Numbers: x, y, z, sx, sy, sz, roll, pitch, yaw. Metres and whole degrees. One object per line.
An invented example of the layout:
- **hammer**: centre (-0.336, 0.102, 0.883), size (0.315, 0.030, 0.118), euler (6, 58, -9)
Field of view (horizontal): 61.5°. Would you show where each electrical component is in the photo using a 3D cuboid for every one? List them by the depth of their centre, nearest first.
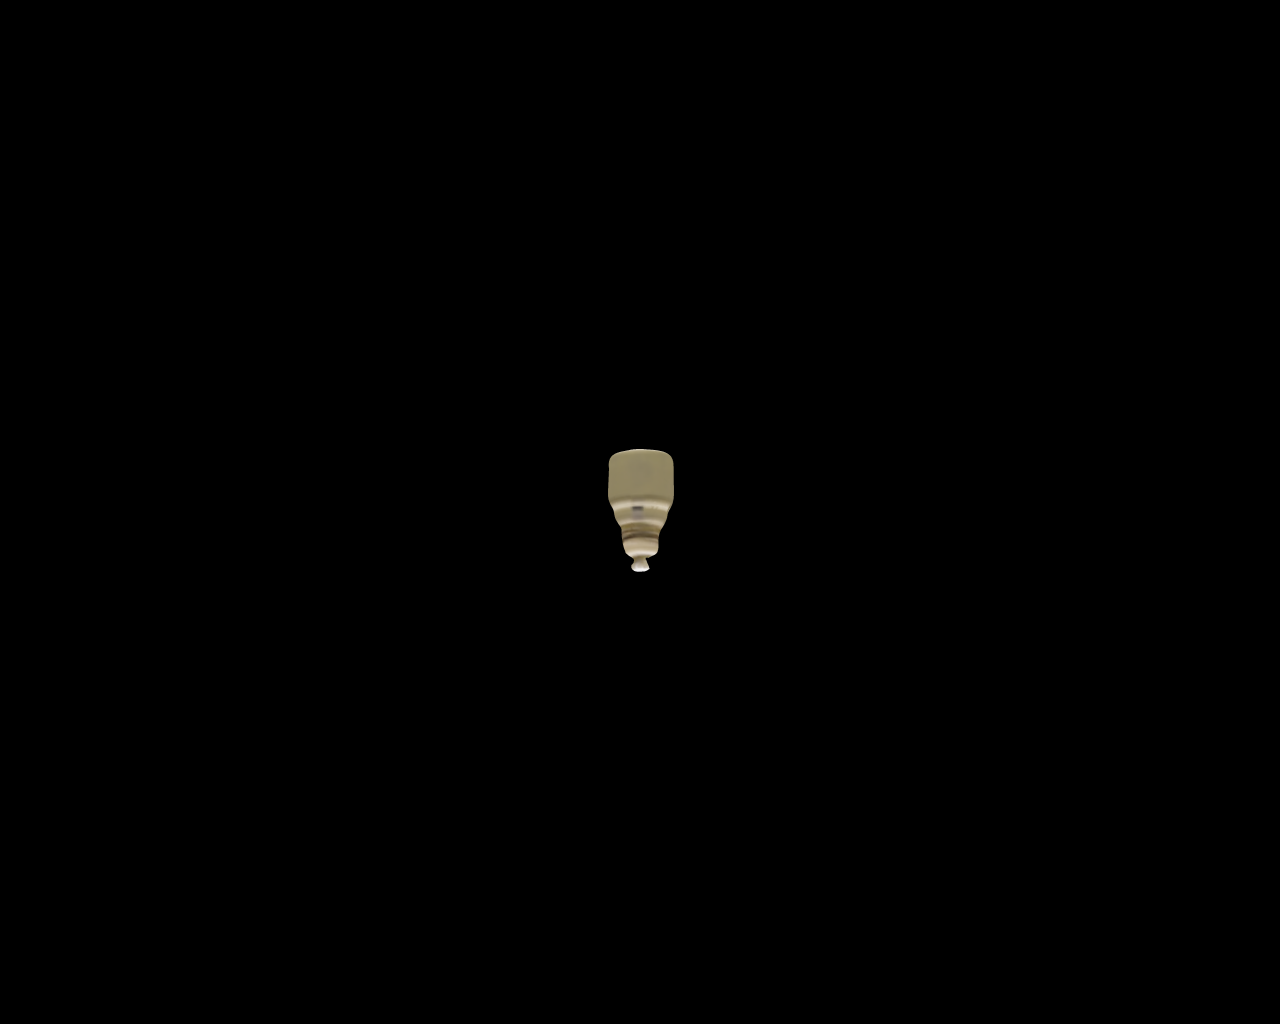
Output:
- **electrical component**: centre (0.001, -0.003, 0.650), size (0.040, 0.078, 0.040), euler (0, -11, 0)
